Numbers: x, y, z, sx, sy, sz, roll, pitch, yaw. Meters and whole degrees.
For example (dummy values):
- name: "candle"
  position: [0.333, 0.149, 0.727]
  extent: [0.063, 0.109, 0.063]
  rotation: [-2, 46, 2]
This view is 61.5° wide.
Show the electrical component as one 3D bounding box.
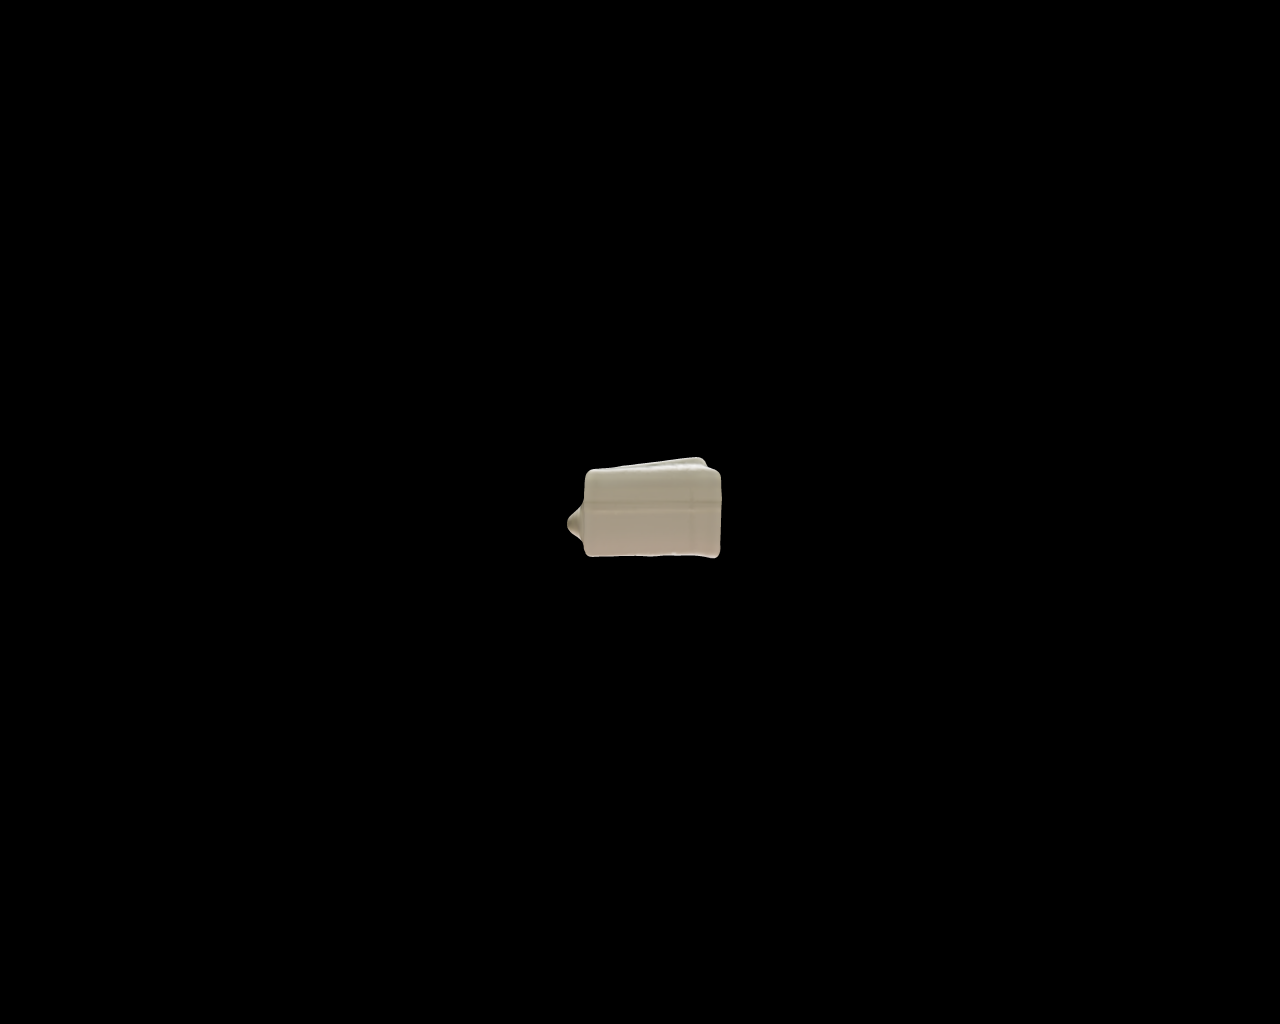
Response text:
- name: "electrical component"
  position: [0.001, -0.003, 0.650]
  extent: [0.096, 0.061, 0.062]
  rotation: [0, 0, 0]
